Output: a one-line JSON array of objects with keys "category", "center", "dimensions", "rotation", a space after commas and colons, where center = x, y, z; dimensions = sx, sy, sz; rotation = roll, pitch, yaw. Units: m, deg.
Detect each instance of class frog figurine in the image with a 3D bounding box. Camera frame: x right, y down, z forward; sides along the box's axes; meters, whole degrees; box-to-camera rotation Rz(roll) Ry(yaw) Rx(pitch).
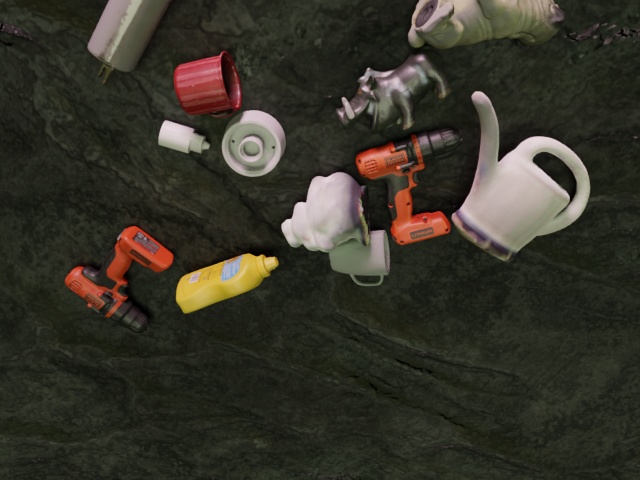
[{"category": "frog figurine", "center": [0.003, -0.045, 0.901], "dimensions": [0.159, 0.122, 0.138], "rotation": [-7, 83, 13]}]

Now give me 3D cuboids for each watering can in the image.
[{"category": "watering can", "center": [0.310, -0.088, 0.867], "dimensions": [0.345, 0.106, 0.221], "rotation": [27, 113, -29]}]
